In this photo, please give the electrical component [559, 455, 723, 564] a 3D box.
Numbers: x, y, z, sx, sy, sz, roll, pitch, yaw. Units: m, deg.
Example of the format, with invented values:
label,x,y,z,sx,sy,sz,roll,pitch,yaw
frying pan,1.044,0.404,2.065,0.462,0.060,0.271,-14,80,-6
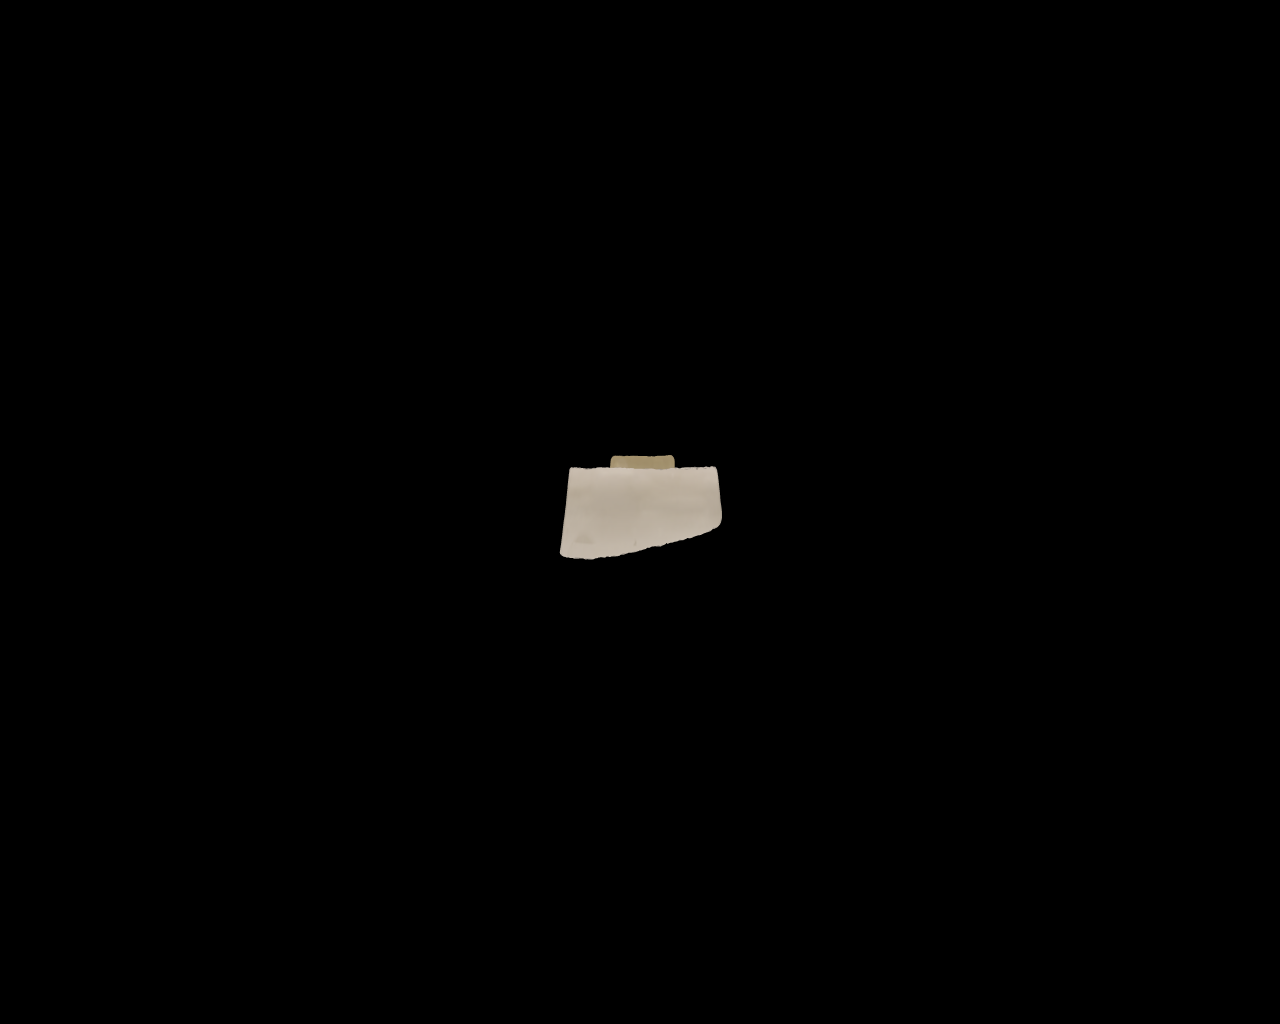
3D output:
label,x,y,z,sx,sy,sz,roll,pitch,yaw
electrical component,0.001,-0.003,0.650,0.099,0.064,0.099,0,2,0
